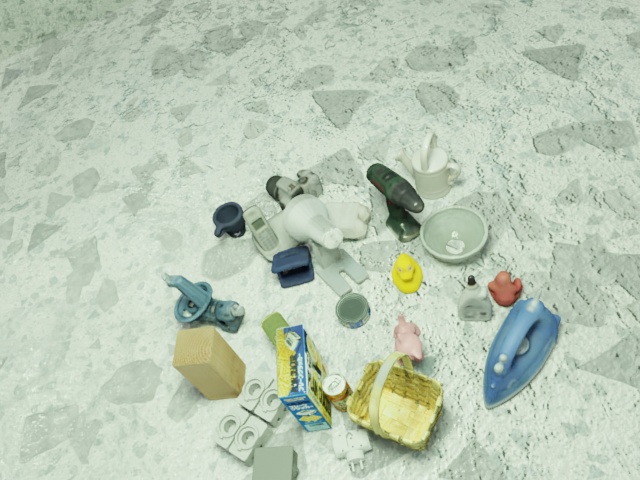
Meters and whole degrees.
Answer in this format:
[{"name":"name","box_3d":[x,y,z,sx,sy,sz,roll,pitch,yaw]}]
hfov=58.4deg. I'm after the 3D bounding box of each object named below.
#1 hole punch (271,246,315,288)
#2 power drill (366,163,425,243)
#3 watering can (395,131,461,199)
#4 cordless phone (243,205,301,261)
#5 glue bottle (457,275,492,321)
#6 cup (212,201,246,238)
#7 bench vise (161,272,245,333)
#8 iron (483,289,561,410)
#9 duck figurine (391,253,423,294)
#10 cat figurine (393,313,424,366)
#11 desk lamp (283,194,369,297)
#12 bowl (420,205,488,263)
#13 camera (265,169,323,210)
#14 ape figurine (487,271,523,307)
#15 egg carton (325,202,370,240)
[{"name":"hole punch","box_3d":[-0.077,0.060,1.522,0.108,0.091,0.101,-16,51,6]},{"name":"power drill","box_3d":[0.204,-0.091,1.468,0.075,0.209,0.229,-33,52,-7]},{"name":"watering can","box_3d":[0.287,-0.206,1.536,0.172,0.194,0.101,-6,53,14]},{"name":"cordless phone","box_3d":[-0.125,-0.043,1.553,0.148,0.185,0.094,-38,52,-11]},{"name":"glue bottle","box_3d":[0.345,0.127,1.284,0.078,0.173,0.037,-1,55,17]},{"name":"cup","box_3d":[-0.257,-0.038,1.650,0.091,0.095,0.118,13,60,26]},{"name":"bench vise","box_3d":[-0.294,0.143,1.447,0.207,0.220,0.121,-9,53,12]},{"name":"iron","box_3d":[0.412,0.227,1.209,0.118,0.142,0.259,24,65,31]},{"name":"duck figurine","box_3d":[0.212,0.070,1.425,0.077,0.086,0.104,-11,52,10]},{"name":"cat figurine","box_3d":[0.196,0.227,1.294,0.067,0.118,0.127,-14,52,8]},{"name":"desk lamp","box_3d":[0.013,0.005,1.455,0.118,0.214,0.202,-38,52,-11]},{"name":"bowl","box_3d":[0.340,-0.003,1.446,0.167,0.075,0.167,-9,53,12]},{"name":"camera","box_3d":[-0.087,-0.155,1.678,0.136,0.101,0.143,33,70,34]},{"name":"ape figurine","box_3d":[0.427,0.105,1.327,0.077,0.092,0.076,8,58,23]},{"name":"egg carton","box_3d":[0.062,-0.050,1.573,0.150,0.069,0.107,1,55,18]}]
